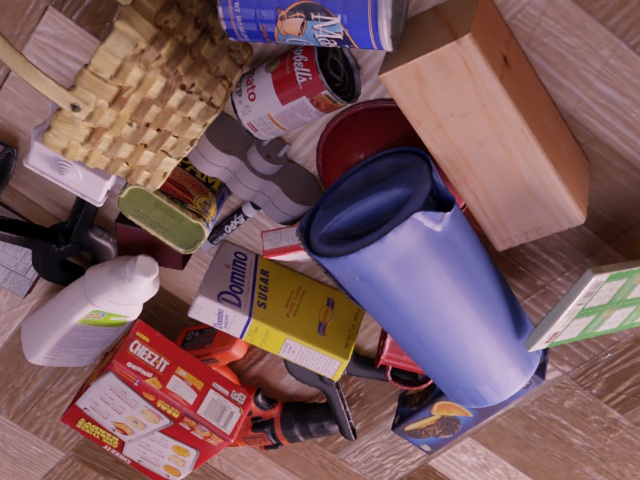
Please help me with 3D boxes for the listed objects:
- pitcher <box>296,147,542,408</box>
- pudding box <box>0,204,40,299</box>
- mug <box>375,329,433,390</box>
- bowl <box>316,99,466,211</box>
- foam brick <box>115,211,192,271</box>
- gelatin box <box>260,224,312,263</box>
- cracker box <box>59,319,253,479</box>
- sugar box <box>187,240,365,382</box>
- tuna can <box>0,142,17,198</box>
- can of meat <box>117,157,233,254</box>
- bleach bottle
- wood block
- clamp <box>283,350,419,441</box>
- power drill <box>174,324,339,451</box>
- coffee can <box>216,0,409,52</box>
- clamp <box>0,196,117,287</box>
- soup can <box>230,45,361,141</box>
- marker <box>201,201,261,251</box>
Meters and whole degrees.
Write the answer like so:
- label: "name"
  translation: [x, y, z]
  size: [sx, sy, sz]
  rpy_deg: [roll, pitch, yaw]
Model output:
- label: "pitcher"
  translation: [0.095, 0.043, 0.984]
  size: [0.145, 0.149, 0.242]
  rpy_deg: [-36, 119, 6]
- label: "pudding box"
  translation: [-0.370, 0.008, 1.244]
  size: [0.113, 0.039, 0.090]
  rpy_deg: [32, 131, -13]
- label: "mug"
  translation: [0.106, 0.110, 1.129]
  size: [0.081, 0.093, 0.117]
  rpy_deg: [14, 115, 0]
- label: "bowl"
  translation: [0.068, -0.053, 1.026]
  size: [0.162, 0.055, 0.162]
  rpy_deg: [10, 132, 11]
- label: "foam brick"
  translation: [-0.175, -0.009, 1.151]
  size: [0.078, 0.053, 0.051]
  rpy_deg: [12, 133, 8]
- label: "gelatin box"
  translation: [-0.007, 0.001, 1.085]
  size: [0.073, 0.030, 0.089]
  rpy_deg: [-10, 171, 27]
- label: "cracker box"
  translation: [-0.196, 0.198, 1.258]
  size: [0.164, 0.072, 0.214]
  rpy_deg: [35, 142, -9]
- label: "sugar box"
  translation: [-0.044, 0.074, 1.151]
  size: [0.176, 0.093, 0.048]
  rpy_deg: [25, 133, -4]
- label: "tuna can"
  translation: [-0.360, -0.067, 1.141]
  size: [0.033, 0.086, 0.086]
  rpy_deg: [26, 133, -3]
- label: "can of meat"
  translation: [-0.147, -0.046, 1.086]
  size: [0.102, 0.083, 0.058]
  rpy_deg: [34, 132, -12]
- label: "bleach bottle"
  translation: [-0.243, 0.075, 1.191]
  size: [0.102, 0.068, 0.251]
  rpy_deg: [3, 156, -37]
- label: "wood block"
  translation: [0.148, -0.102, 0.930]
  size: [0.090, 0.090, 0.206]
  rpy_deg: [-21, 120, 31]
- label: "clamp"
  translation: [0.026, 0.144, 1.221]
  size: [0.120, 0.039, 0.171]
  rpy_deg: [-39, 107, 12]
- label: "power drill"
  translation: [-0.081, 0.179, 1.281]
  size: [0.185, 0.057, 0.187]
  rpy_deg: [-13, 125, 28]
- label: "coffee can"
  translation: [-0.003, -0.211, 0.878]
  size: [0.140, 0.102, 0.103]
  rpy_deg: [6, 132, 14]
- label: "clamp"
  translation: [-0.290, 0.000, 1.167]
  size: [0.164, 0.036, 0.210]
  rpy_deg: [-16, 146, -7]
- label: "soup can"
  translation: [-0.022, -0.138, 0.973]
  size: [0.102, 0.068, 0.068]
  rpy_deg: [-20, 121, 33]
- label: "marker"
  translation: [-0.087, -0.023, 1.130]
  size: [0.020, 0.020, 0.121]
  rpy_deg: [41, 131, -17]
